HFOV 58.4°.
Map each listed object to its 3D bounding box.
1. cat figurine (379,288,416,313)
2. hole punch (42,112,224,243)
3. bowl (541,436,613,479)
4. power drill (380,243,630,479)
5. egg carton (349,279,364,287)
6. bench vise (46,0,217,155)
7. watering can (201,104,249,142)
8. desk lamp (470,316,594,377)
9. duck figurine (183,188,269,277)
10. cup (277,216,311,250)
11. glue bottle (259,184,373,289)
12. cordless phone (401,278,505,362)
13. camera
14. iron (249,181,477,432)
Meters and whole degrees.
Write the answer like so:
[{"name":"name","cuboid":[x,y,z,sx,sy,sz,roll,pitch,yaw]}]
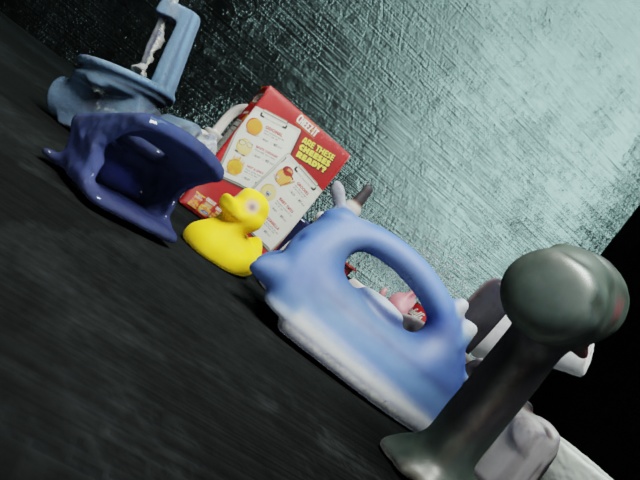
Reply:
[{"name":"cat figurine","cuboid":[0.149,0.141,1.184,0.128,0.117,0.067,37,1,-42]},{"name":"hole punch","cuboid":[-0.153,-0.067,0.483,0.100,0.091,0.109,38,1,35]},{"name":"bowl","cuboid":[0.307,0.300,0.712,0.167,0.074,0.167,38,1,0]},{"name":"power drill","cuboid":[0.144,0.092,0.415,0.075,0.208,0.230,38,1,28]},{"name":"egg carton","cuboid":[0.070,0.116,0.836,0.107,0.069,0.150,38,1,-14]},{"name":"bench vise","cuboid":[-0.198,-0.187,0.714,0.208,0.219,0.121,38,1,-11]},{"name":"watering can","cuboid":[-0.168,-0.152,1.008,0.101,0.194,0.173,38,1,7]},{"name":"desk lamp","cuboid":[0.303,0.205,0.886,0.202,0.213,0.118,38,1,35]},{"name":"duck figurine","cuboid":[-0.087,-0.014,0.619,0.077,0.086,0.105,38,1,30]},{"name":"cup","cuboid":[-0.055,-0.002,1.067,0.091,0.095,0.118,38,1,17]},{"name":"glue bottle","cuboid":[0.006,0.002,0.685,0.078,0.173,0.037,37,1,-36]},{"name":"cordless phone","cuboid":[0.147,0.105,0.704,0.148,0.185,0.094,38,1,-29]},{"name":"camera","cuboid":[0.192,0.195,0.602,0.137,0.101,0.142,37,1,-38]},{"name":"iron","cuboid":[0.062,0.069,0.545,0.258,0.141,0.118,38,1,-4]}]
